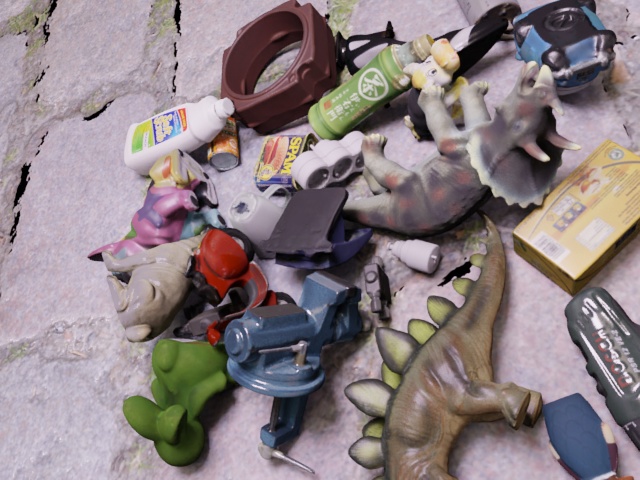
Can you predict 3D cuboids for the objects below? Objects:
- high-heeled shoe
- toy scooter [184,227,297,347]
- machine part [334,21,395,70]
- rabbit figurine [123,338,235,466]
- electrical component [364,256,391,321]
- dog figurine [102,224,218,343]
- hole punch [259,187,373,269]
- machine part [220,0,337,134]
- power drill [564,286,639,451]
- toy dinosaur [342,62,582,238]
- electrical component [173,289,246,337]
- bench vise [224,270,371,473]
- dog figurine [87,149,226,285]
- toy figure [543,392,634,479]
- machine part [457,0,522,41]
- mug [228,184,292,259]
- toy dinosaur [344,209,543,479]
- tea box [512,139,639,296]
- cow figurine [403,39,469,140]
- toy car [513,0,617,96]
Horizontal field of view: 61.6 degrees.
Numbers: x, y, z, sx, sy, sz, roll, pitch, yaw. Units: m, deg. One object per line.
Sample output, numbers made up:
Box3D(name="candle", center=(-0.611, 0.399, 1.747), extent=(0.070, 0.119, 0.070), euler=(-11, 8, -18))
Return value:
Box3D(name="high-heeled shoe", center=(0.156, -0.314, 0.844), extent=(0.249, 0.086, 0.145), euler=(-27, 78, 27))
Box3D(name="toy scooter", center=(-0.127, 0.073, 0.753), extent=(0.135, 0.075, 0.184), euler=(-34, 82, -37))
Box3D(name="machine part", center=(0.064, -0.343, 0.946), extent=(0.139, 0.039, 0.084), euler=(-11, 54, 20))
Box3D(name="rabbit figurine", center=(-0.180, 0.224, 0.728), extent=(0.121, 0.159, 0.170), euler=(3, 82, 14))
Box3D(name="electrical component", center=(0.077, 0.060, 0.729), extent=(0.021, 0.063, 0.094), euler=(-12, 61, 18))
Box3D(name="dog figurine", center=(-0.205, 0.063, 0.796), extent=(0.191, 0.121, 0.172), euler=(-17, 54, -16))
Box3D(name="hole punch", center=(-0.002, -0.002, 0.755), extent=(0.142, 0.092, 0.116), euler=(5, 54, 42))
Box3D(name="machine part", center=(-0.077, -0.303, 0.940), extent=(0.202, 0.087, 0.201), euler=(-17, 60, 26))
Box3D(name="power drill", center=(0.392, 0.124, 0.560), extent=(0.207, 0.086, 0.232), euler=(-37, 54, 12))
Box3D(name="toy dinosaur", center=(0.154, -0.077, 0.716), extent=(0.405, 0.131, 0.192), euler=(-41, 62, 38))
Box3D(name="electrical component", center=(-0.164, 0.110, 0.810), extent=(0.102, 0.078, 0.045), euler=(-19, 91, 20))
Box3D(name="bench vise", center=(-0.030, 0.162, 0.685), extent=(0.129, 0.223, 0.240), euler=(19, 105, 33))
Box3D(name="dog figurine", center=(-0.284, -0.028, 0.907), extent=(0.219, 0.108, 0.192), euler=(-31, 59, 11))
Box3D(name="toy figure", center=(0.287, 0.238, 0.556), extent=(0.058, 0.064, 0.154), euler=(-7, 62, -22))
Box3D(name="machine part", center=(0.258, -0.402, 0.866), extent=(0.079, 0.079, 0.243), euler=(-20, 60, 14))
Box3D(name="mug", center=(-0.085, -0.037, 0.821), extent=(0.081, 0.107, 0.109), euler=(32, 84, 30))
Box3D(name="toy dinosaur", center=(0.146, 0.169, 0.626), extent=(0.199, 0.105, 0.471), euler=(21, 68, 34))
Box3D(name="tea box", center=(0.331, -0.028, 0.658), extent=(0.169, 0.068, 0.098), euler=(-42, 58, -1))
Box3D(name="cow figurine", center=(0.157, -0.209, 0.763), extent=(0.098, 0.167, 0.068), euler=(-29, 64, 7))
Box3D(name="toy car", center=(0.339, -0.257, 0.743), extent=(0.109, 0.102, 0.162), euler=(-20, 48, 11))
